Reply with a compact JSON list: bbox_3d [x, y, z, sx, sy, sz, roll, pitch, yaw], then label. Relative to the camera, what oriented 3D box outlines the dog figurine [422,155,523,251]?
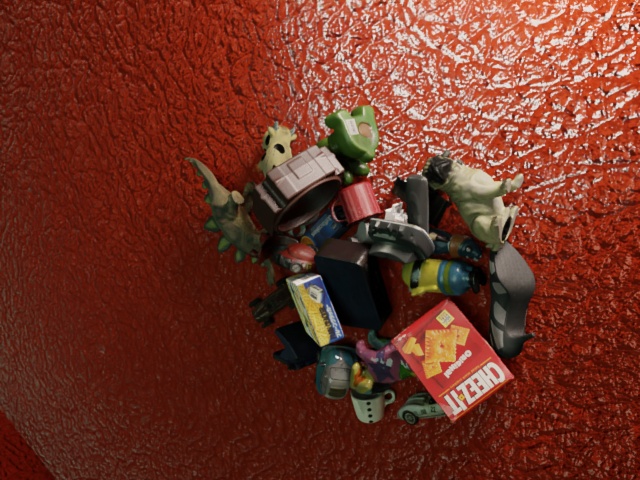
[{"bbox_3d":[0.295,-0.077,1.096,0.191,0.121,0.172,16,100,34],"label":"dog figurine"}]

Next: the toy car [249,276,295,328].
[{"bbox_3d":[-0.132,0.180,1.514,0.202,0.053,0.089,-37,83,35],"label":"toy car"}]

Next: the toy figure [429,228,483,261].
[{"bbox_3d":[0.279,0.009,1.163,0.155,0.064,0.057,10,97,34],"label":"toy figure"}]

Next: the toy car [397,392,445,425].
[{"bbox_3d":[0.271,0.386,1.261,0.202,0.073,0.056,-22,92,37],"label":"toy car"}]

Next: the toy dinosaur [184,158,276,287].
[{"bbox_3d":[-0.247,-0.070,1.501,0.198,0.105,0.471,-39,74,39],"label":"toy dinosaur"}]

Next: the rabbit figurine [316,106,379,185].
[{"bbox_3d":[0.062,-0.214,1.252,0.170,0.121,0.159,-22,96,56],"label":"rabbit figurine"}]

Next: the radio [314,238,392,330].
[{"bbox_3d":[0.082,0.108,1.272,0.131,0.073,0.229,5,132,34],"label":"radio"}]

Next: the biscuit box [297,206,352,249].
[{"bbox_3d":[-0.003,-0.004,1.365,0.063,0.059,0.202,53,126,12],"label":"biscuit box"}]

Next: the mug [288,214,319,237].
[{"bbox_3d":[-0.066,-0.061,1.367,0.081,0.107,0.109,20,111,32],"label":"mug"}]

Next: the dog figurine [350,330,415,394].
[{"bbox_3d":[0.190,0.309,1.280,0.219,0.108,0.191,17,107,29],"label":"dog figurine"}]

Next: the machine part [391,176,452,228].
[{"bbox_3d":[0.219,-0.090,1.197,0.139,0.039,0.084,38,126,20],"label":"machine part"}]

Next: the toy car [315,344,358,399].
[{"bbox_3d":[0.039,0.353,1.384,0.109,0.103,0.161,10,115,-7],"label":"toy car"}]

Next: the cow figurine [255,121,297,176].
[{"bbox_3d":[-0.103,-0.206,1.341,0.127,0.085,0.195,-50,43,33],"label":"cow figurine"}]

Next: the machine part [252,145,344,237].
[{"bbox_3d":[-0.048,-0.106,1.213,0.087,0.201,0.201,52,160,12],"label":"machine part"}]

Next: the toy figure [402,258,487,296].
[{"bbox_3d":[0.268,0.077,1.180,0.180,0.082,0.089,-4,89,41],"label":"toy figure"}]

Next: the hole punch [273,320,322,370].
[{"bbox_3d":[-0.055,0.279,1.439,0.116,0.142,0.092,18,108,44],"label":"hole punch"}]

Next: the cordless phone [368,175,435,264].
[{"bbox_3d":[0.170,-0.050,1.148,0.147,0.089,0.184,14,112,45],"label":"cordless phone"}]

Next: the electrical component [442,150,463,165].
[{"bbox_3d":[0.263,-0.145,1.159,0.063,0.021,0.094,44,123,18],"label":"electrical component"}]

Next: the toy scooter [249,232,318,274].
[{"bbox_3d":[-0.095,0.036,1.319,0.184,0.135,0.075,25,115,26],"label":"toy scooter"}]

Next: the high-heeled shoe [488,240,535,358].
[{"bbox_3d":[0.382,0.122,1.134,0.145,0.086,0.248,129,132,-66],"label":"high-heeled shoe"}]
